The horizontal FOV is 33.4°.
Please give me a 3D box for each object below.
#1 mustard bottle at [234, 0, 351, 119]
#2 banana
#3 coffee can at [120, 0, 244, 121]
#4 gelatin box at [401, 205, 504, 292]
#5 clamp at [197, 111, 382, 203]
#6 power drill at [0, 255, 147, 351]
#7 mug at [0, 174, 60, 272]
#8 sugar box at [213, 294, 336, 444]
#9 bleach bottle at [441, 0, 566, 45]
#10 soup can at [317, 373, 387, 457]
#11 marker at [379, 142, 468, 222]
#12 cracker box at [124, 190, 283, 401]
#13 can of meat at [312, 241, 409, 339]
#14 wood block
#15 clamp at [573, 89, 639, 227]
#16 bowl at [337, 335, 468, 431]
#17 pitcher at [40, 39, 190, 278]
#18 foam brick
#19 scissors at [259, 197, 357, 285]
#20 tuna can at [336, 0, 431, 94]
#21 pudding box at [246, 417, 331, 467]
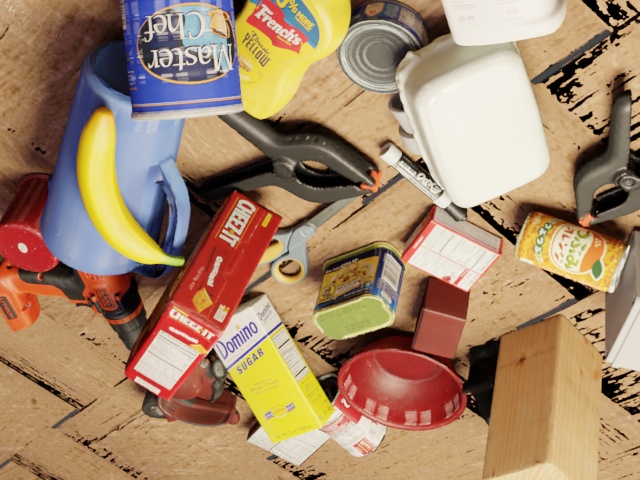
[{"bbox_3d":[-0.027,-0.201,0.978,0.096,0.058,0.192,52,132,4],"label":"mustard bottle"},{"bbox_3d":[-0.200,-0.043,1.051,0.069,0.037,0.197,-21,128,1],"label":"banana"},{"bbox_3d":[-0.125,-0.182,0.960,0.103,0.102,0.140,-1,100,19],"label":"coffee can"},{"bbox_3d":[0.145,0.010,1.167,0.089,0.030,0.073,25,135,-8],"label":"gelatin box"},{"bbox_3d":[-0.041,-0.079,1.131,0.210,0.036,0.165,17,141,2],"label":"clamp"},{"bbox_3d":[-0.318,0.077,1.369,0.188,0.057,0.184,-3,130,17],"label":"power drill"},{"bbox_3d":[-0.321,-0.020,1.250,0.117,0.081,0.093,-15,128,30],"label":"mug"},{"bbox_3d":[-0.064,0.163,1.334,0.094,0.048,0.176,-27,100,37],"label":"sugar box"},{"bbox_3d":[0.125,-0.280,0.853,0.103,0.068,0.251,-5,130,22],"label":"bleach bottle"},{"bbox_3d":[0.032,0.232,1.404,0.069,0.068,0.102,-25,123,36],"label":"soup can"},{"bbox_3d":[0.111,-0.058,1.115,0.121,0.020,0.020,38,133,-21],"label":"marker"},{"bbox_3d":[-0.135,0.065,1.193,0.072,0.164,0.214,30,145,-7],"label":"cracker box"},{"bbox_3d":[0.044,0.059,1.211,0.102,0.084,0.057,-21,125,33],"label":"can of meat"},{"bbox_3d":[0.252,0.198,1.195,0.091,0.206,0.090,-26,122,37],"label":"wood block"},{"bbox_3d":[0.291,-0.075,1.024,0.120,0.039,0.172,31,136,-13],"label":"clamp"},{"bbox_3d":[0.105,0.168,1.323,0.162,0.055,0.162,9,137,9],"label":"bowl"},{"bbox_3d":[-0.203,-0.079,1.116,0.149,0.145,0.243,10,136,-15],"label":"pitcher"},{"bbox_3d":[0.140,0.090,1.234,0.051,0.053,0.078,13,138,4],"label":"foam brick"},{"bbox_3d":[-0.008,0.001,1.218,0.202,0.016,0.096,-19,127,33],"label":"scissors"},{"bbox_3d":[0.059,-0.179,0.996,0.086,0.033,0.086,9,136,9],"label":"tuna can"},{"bbox_3d":[-0.039,0.262,1.480,0.090,0.039,0.114,28,138,-12],"label":"pudding box"}]
